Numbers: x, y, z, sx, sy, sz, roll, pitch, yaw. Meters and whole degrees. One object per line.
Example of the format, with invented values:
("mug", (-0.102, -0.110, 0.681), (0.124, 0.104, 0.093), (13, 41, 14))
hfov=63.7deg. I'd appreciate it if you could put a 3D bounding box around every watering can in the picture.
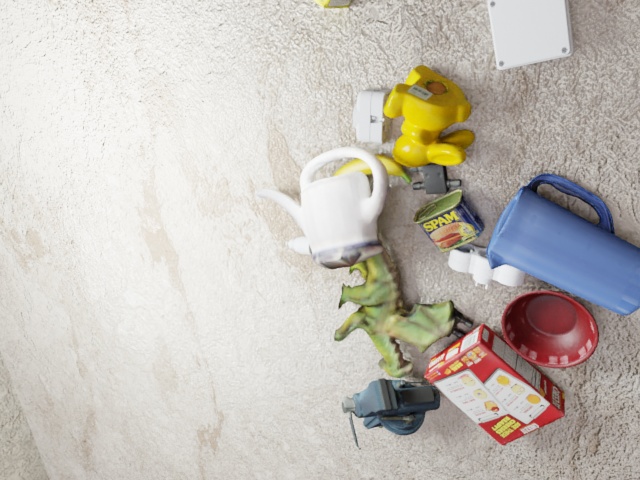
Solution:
("watering can", (0.003, -0.051, 1.015), (0.345, 0.104, 0.226), (-16, 81, 44))

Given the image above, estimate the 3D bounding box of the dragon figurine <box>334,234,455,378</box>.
("dragon figurine", (0.160, 0.123, 1.067), (0.243, 0.124, 0.402), (16, 117, 13))
